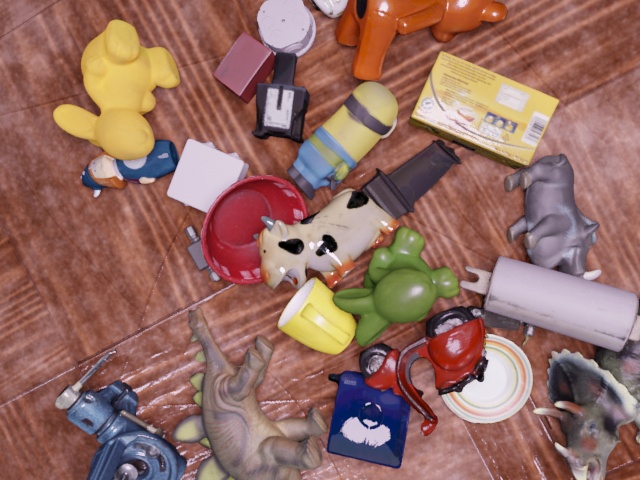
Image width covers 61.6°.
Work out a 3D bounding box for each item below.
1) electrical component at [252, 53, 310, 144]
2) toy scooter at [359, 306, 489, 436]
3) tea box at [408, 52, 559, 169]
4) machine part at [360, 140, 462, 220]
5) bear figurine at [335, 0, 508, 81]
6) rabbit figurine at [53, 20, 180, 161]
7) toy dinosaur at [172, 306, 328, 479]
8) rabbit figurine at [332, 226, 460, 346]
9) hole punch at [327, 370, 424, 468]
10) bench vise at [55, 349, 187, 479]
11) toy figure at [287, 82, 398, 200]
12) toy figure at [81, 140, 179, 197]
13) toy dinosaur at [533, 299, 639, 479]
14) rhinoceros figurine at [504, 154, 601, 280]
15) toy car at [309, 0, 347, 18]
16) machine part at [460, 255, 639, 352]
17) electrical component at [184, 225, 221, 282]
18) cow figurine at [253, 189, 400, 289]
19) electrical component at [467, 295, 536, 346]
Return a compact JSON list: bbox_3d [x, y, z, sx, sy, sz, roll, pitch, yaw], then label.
[{"bbox_3d":[-0.054,-0.201,0.767,0.075,0.048,0.119,4,94,5],"label":"electrical component"},{"bbox_3d":[0.153,0.179,0.723,0.184,0.075,0.135,-29,69,12],"label":"toy scooter"},{"bbox_3d":[0.217,-0.173,0.731,0.170,0.068,0.098,26,95,5],"label":"tea box"},{"bbox_3d":[0.131,-0.088,0.762,0.139,0.039,0.084,-36,85,9],"label":"machine part"},{"bbox_3d":[0.135,-0.296,0.722,0.196,0.131,0.120,-6,56,-22],"label":"bear figurine"},{"bbox_3d":[-0.283,-0.186,0.740,0.162,0.121,0.173,-18,76,14],"label":"rabbit figurine"},{"bbox_3d":[-0.087,0.311,0.782,0.198,0.105,0.471,-34,81,14],"label":"toy dinosaur"},{"bbox_3d":[0.097,0.062,0.708,0.159,0.170,0.121,-31,90,6],"label":"rabbit figurine"},{"bbox_3d":[0.071,0.254,0.767,0.142,0.092,0.115,10,91,9],"label":"hole punch"},{"bbox_3d":[-0.283,0.298,0.740,0.129,0.241,0.223,-33,106,3],"label":"bench vise"},{"bbox_3d":[0.033,-0.136,0.742,0.180,0.089,0.082,-42,96,5],"label":"toy figure"},{"bbox_3d":[-0.287,-0.110,0.794,0.155,0.057,0.064,-13,48,6],"label":"toy figure"},{"bbox_3d":[0.453,0.145,0.710,0.192,0.131,0.405,40,91,1],"label":"toy dinosaur"},{"bbox_3d":[0.320,-0.020,0.734,0.112,0.073,0.190,-12,91,-4],"label":"rhinoceros figurine"},{"bbox_3d":[-0.015,-0.404,0.745,0.073,0.056,0.201,-32,91,7],"label":"toy car"},{"bbox_3d":[0.303,0.078,0.687,0.243,0.079,0.079,16,96,21],"label":"machine part"},{"bbox_3d":[-0.162,0.013,0.805,0.063,0.021,0.094,-28,89,7],"label":"electrical component"},{"bbox_3d":[-0.001,-0.002,0.725,0.195,0.085,0.127,-38,81,-27],"label":"cow figurine"},{"bbox_3d":[0.260,0.102,0.757,0.102,0.045,0.078,13,97,5],"label":"electrical component"}]
